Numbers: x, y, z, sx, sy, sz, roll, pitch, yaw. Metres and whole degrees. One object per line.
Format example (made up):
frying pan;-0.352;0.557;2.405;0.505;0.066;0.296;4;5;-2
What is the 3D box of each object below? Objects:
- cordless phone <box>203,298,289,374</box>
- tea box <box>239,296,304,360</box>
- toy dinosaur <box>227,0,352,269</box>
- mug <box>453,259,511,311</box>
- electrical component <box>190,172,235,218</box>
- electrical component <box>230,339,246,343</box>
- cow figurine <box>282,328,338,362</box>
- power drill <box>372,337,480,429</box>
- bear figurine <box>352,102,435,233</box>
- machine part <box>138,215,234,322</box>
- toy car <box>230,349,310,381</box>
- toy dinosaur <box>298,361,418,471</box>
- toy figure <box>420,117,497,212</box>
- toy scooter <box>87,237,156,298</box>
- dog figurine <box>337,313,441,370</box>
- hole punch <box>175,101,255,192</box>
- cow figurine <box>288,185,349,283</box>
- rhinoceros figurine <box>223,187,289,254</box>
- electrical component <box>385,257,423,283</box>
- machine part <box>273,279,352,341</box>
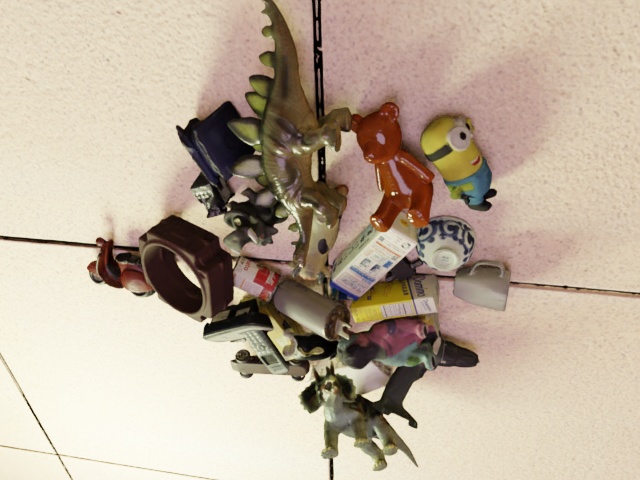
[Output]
cordless phone;-0.157;0.232;1.194;0.147;0.089;0.184;-18;116;24
tea box;-0.114;0.206;1.266;0.098;0.068;0.169;-19;119;24
toy dinosaur;-0.051;-0.174;0.899;0.199;0.105;0.470;6;108;14
mug;0.321;0.086;1.070;0.107;0.081;0.109;7;134;19
electrical component;-0.216;-0.110;1.043;0.048;0.075;0.119;-13;127;20
electrical component;-0.202;0.206;1.300;0.078;0.045;0.102;-20;120;27
cow figurine;0.003;0.241;1.224;0.167;0.068;0.098;8;177;-34
power drill;0.221;0.311;1.208;0.232;0.086;0.207;22;91;3
bear figurine;0.118;-0.125;0.924;0.120;0.132;0.195;-6;134;41
machine part;-0.285;0.064;1.142;0.201;0.087;0.201;24;133;23
toy car;-0.125;0.313;1.361;0.202;0.053;0.089;2;138;7
toy dinosaur;0.090;0.419;1.262;0.131;0.192;0.404;-31;135;19
toy figure;0.239;-0.128;0.924;0.089;0.082;0.180;-21;122;23
toy scooter;-0.454;0.057;1.227;0.184;0.075;0.135;12;128;9
dog figurine;0.135;0.206;1.144;0.219;0.191;0.108;-7;110;23
hole punch;-0.180;-0.174;0.966;0.092;0.116;0.142;-20;121;16
cow figurine;-0.002;-0.003;1.044;0.086;0.127;0.194;16;126;4
rhinoceros figurine;-0.121;-0.040;1.009;0.073;0.190;0.112;-29;97;33
electrical component;0.165;0.053;1.116;0.094;0.021;0.063;-31;115;31
machine part;-0.019;0.145;1.135;0.244;0.079;0.079;23;141;45
